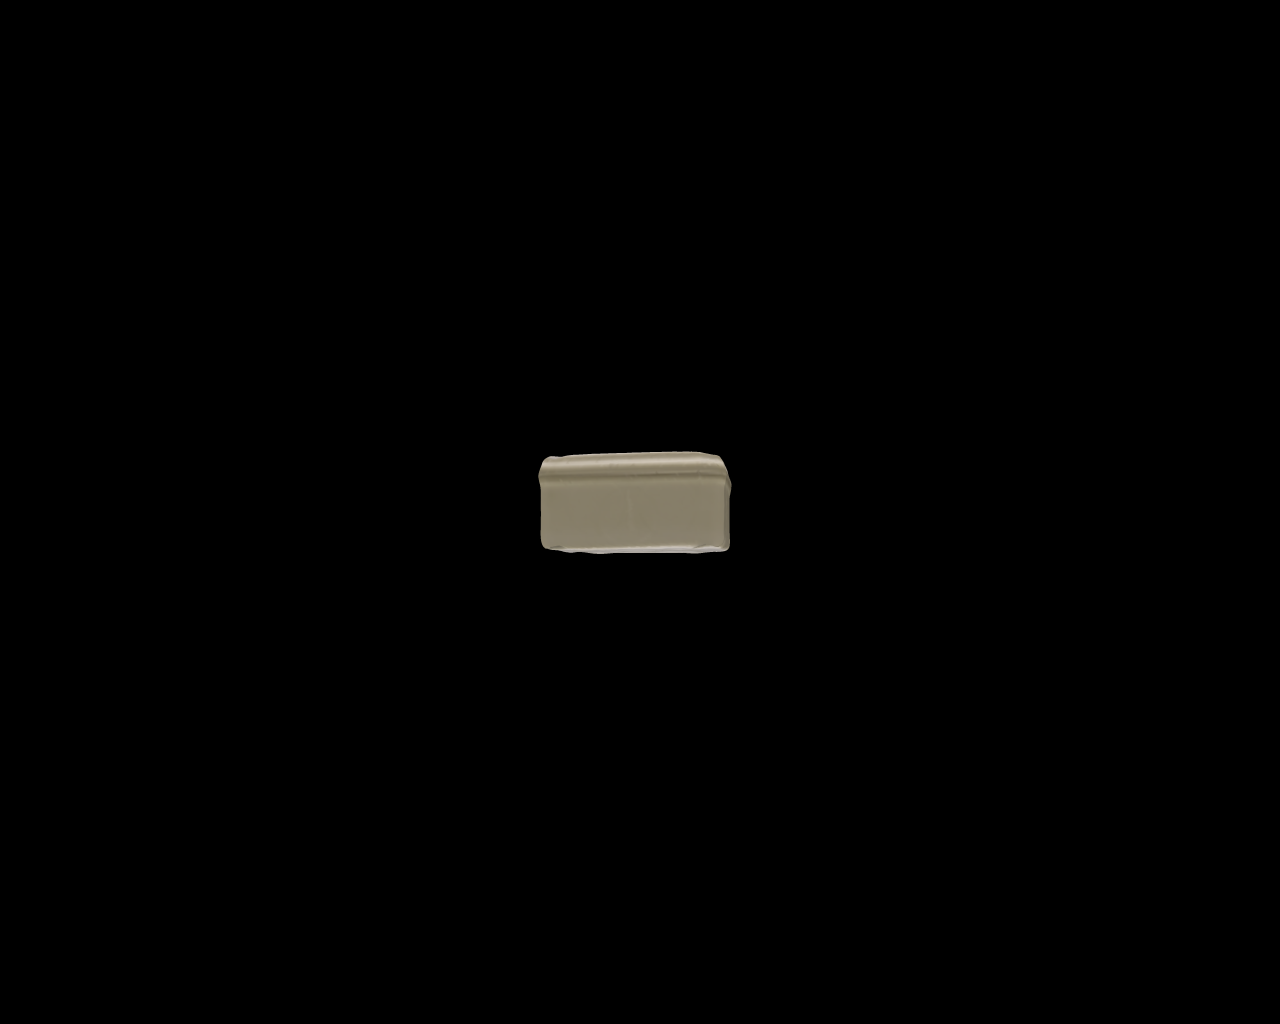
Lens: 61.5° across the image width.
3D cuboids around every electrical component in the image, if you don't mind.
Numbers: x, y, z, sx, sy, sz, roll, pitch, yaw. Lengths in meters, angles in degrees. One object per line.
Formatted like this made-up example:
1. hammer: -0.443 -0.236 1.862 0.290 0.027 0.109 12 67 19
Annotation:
1. electrical component: 0.001 -0.003 0.650 0.109 0.056 0.108 0 -3 7
